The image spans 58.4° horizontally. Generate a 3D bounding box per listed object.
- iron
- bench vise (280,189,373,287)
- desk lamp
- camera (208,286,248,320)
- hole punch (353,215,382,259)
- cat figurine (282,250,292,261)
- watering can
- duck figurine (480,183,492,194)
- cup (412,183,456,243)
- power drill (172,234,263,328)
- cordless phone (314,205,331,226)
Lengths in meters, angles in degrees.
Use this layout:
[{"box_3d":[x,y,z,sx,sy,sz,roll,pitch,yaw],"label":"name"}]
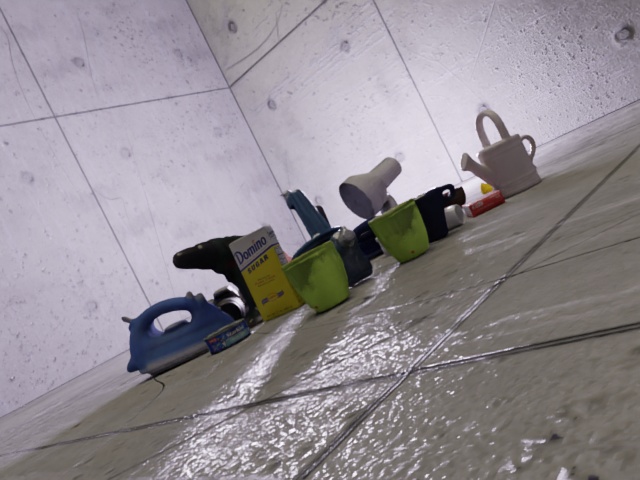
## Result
[{"box_3d":[-0.293,0.179,1.194,0.258,0.141,0.119,-26,1,13],"label":"iron"},{"box_3d":[0.011,-0.015,1.097,0.122,0.220,0.207,-28,2,-42],"label":"bench vise"},{"box_3d":[0.177,-0.101,1.504,0.204,0.213,0.117,-27,1,-25],"label":"desk lamp"},{"box_3d":[-0.225,0.165,1.320,0.143,0.101,0.137,-27,1,-3],"label":"camera"},{"box_3d":[0.117,-0.001,1.408,0.109,0.091,0.101,-27,1,-25],"label":"hole punch"},{"box_3d":[-0.047,0.068,1.268,0.128,0.118,0.067,-27,1,-27],"label":"cat figurine"},{"box_3d":[0.390,-0.192,1.253,0.173,0.194,0.100,-27,1,-33],"label":"watering can"},{"box_3d":[0.443,-0.161,1.432,0.104,0.086,0.077,-26,1,5],"label":"duck figurine"},{"box_3d":[0.220,-0.049,1.106,0.117,0.095,0.092,-26,1,2],"label":"cup"},{"box_3d":[-0.181,0.085,1.232,0.075,0.208,0.230,-25,2,46],"label":"power drill"},{"box_3d":[-0.009,0.006,1.590,0.148,0.185,0.094,-27,2,-37],"label":"cordless phone"}]
